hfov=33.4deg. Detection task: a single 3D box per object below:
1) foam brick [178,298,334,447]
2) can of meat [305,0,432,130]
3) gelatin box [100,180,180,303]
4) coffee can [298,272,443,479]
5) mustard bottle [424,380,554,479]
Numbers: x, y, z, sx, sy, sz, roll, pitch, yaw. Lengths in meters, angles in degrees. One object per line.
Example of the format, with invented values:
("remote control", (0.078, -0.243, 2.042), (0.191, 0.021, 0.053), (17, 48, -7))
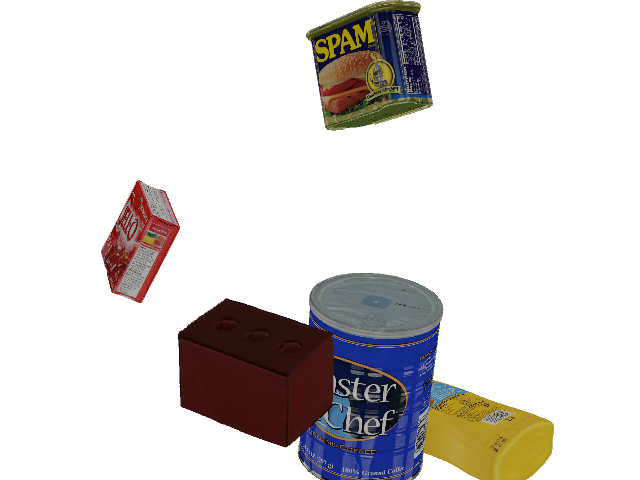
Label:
("foam brick", (-0.037, 0.076, 0.624), (0.078, 0.051, 0.052), (16, 28, 25))
("can of meat", (0.041, -0.142, 0.884), (0.057, 0.084, 0.102), (-7, -4, -43))
("gelatin box", (-0.151, -0.001, 0.884), (0.030, 0.073, 0.089), (23, 14, -25))
("coffee can", (0.038, 0.109, 0.839), (0.103, 0.140, 0.103), (4, 22, -2))
("mustard bottle", (0.119, 0.173, 1.025), (0.192, 0.058, 0.096), (16, 25, 42))
